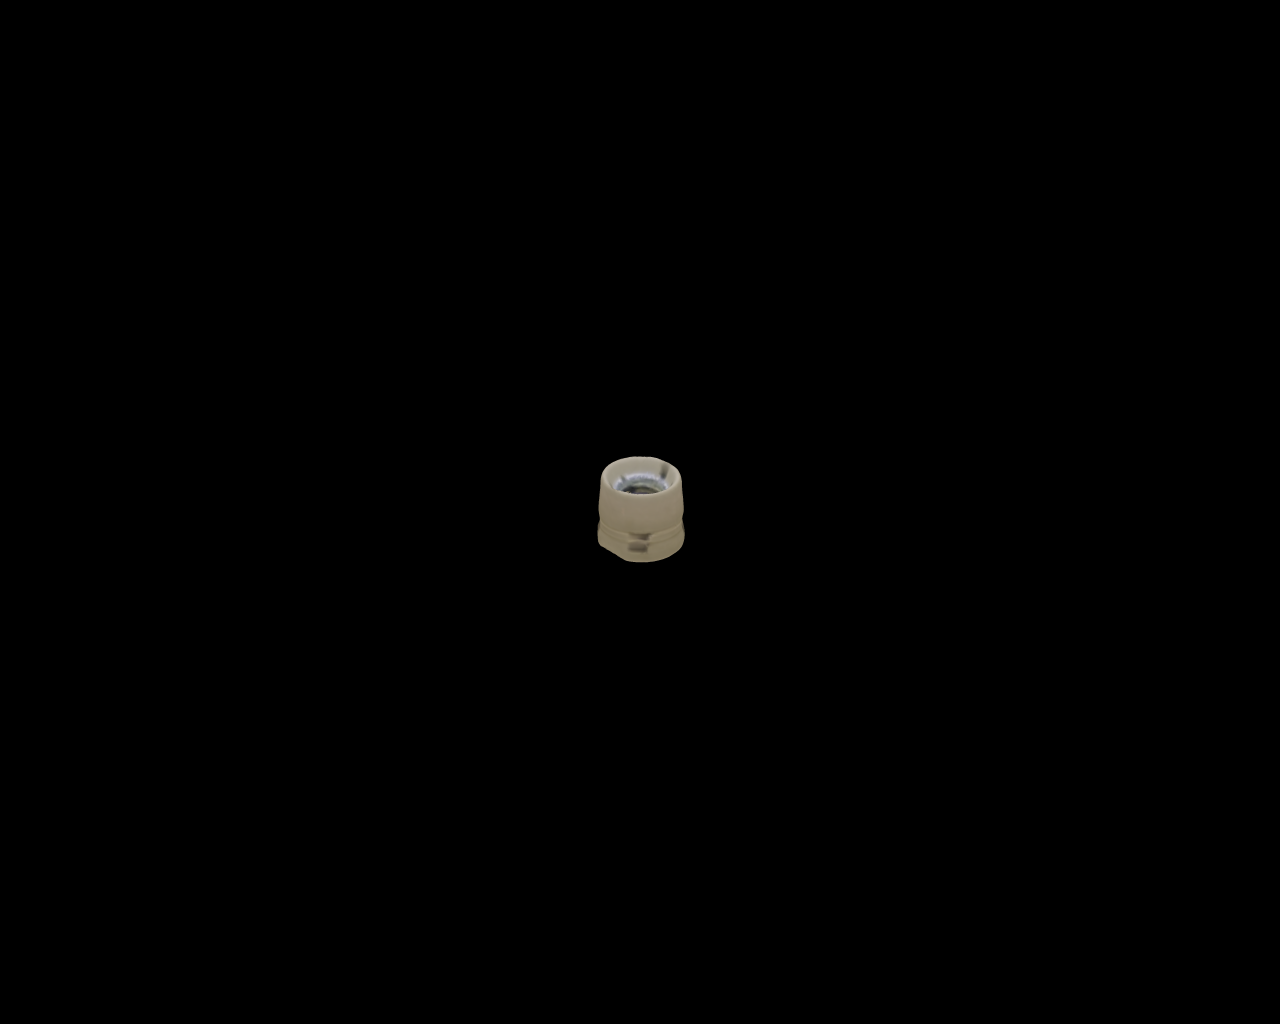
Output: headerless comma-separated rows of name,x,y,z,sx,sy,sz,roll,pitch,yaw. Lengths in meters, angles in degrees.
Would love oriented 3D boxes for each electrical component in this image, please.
electrical component,0.001,-0.003,0.650,0.055,0.047,0.055,0,33,0
